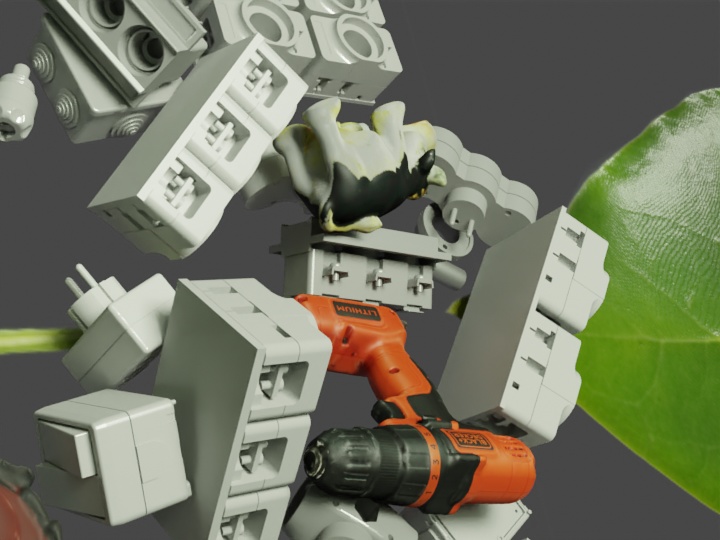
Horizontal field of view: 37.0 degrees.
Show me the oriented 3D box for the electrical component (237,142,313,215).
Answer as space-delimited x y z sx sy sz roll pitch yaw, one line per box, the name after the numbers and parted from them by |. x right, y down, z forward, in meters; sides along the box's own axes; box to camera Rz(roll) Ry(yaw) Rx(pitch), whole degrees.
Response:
-0.037 -0.069 0.876 0.138 0.052 0.073 -15 72 -44 | electrical component

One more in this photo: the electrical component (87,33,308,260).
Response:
-0.111 -0.085 0.764 0.062 0.089 0.150 43 65 -25 | electrical component

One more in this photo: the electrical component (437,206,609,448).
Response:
0.129 0.055 0.859 0.060 0.105 0.186 33 58 -16 | electrical component

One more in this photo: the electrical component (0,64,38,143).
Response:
-0.245 -0.121 0.761 0.035 0.035 0.061 22 48 -25 | electrical component

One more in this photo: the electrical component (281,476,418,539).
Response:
-0.009 0.169 0.663 0.077 0.043 0.079 33 18 -4 | electrical component

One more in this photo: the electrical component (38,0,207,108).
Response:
-0.171 -0.189 0.770 0.121 0.079 0.063 49 22 -1 | electrical component

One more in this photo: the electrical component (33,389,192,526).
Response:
-0.155 0.109 0.639 0.061 0.096 0.061 -14 99 -40 | electrical component

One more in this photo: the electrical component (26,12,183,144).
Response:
-0.191 -0.147 0.810 0.100 0.048 0.099 -19 75 -44 | electrical component

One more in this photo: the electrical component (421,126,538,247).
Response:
0.093 -0.059 0.938 0.138 0.052 0.073 33 46 -17 | electrical component

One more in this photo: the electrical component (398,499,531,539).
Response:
0.066 0.187 0.778 0.061 0.061 0.096 52 44 3 | electrical component

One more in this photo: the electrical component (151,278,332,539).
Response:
-0.078 0.090 0.653 0.062 0.150 0.089 -2 27 -41 | electrical component

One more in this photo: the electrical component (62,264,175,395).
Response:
-0.161 0.030 0.690 0.075 0.083 0.047 50 44 1 | electrical component

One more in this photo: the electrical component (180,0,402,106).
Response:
-0.060 -0.216 0.951 0.186 0.060 0.105 1 62 -38 | electrical component

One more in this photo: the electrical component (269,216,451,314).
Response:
0.000 0.000 0.849 0.121 0.079 0.063 8 79 -34 | electrical component

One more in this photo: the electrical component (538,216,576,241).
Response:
0.171 0.008 0.981 0.061 0.062 0.096 20 51 -27 | electrical component

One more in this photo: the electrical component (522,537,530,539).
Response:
0.107 0.242 0.789 0.064 0.042 0.081 45 45 -10 | electrical component
